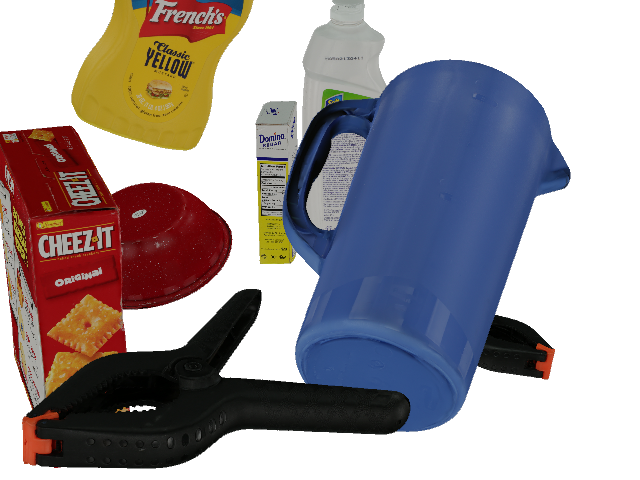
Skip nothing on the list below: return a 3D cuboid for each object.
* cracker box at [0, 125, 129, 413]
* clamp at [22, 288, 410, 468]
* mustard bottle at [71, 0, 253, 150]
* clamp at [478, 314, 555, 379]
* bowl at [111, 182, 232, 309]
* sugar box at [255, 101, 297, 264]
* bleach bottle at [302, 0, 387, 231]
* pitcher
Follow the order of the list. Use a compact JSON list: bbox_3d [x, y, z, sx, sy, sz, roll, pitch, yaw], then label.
[{"bbox_3d":[-0.199,0.039,0.828,0.072,0.214,0.164,-9,30,-22],"label":"cracker box"},{"bbox_3d":[-0.076,0.083,0.623,0.209,0.036,0.165,-9,27,-30],"label":"clamp"},{"bbox_3d":[-0.099,-0.163,0.746,0.096,0.192,0.058,15,20,-27],"label":"mustard bottle"},{"bbox_3d":[0.143,0.081,1.002,0.172,0.039,0.120,20,32,24],"label":"clamp"},{"bbox_3d":[-0.170,-0.007,1.034,0.162,0.055,0.162,-6,40,5],"label":"bowl"},{"bbox_3d":[-0.051,-0.069,1.267,0.048,0.176,0.093,-1,23,5],"label":"sugar box"},{"bbox_3d":[0.033,-0.111,1.033,0.102,0.251,0.068,-5,31,-8],"label":"bleach bottle"},{"bbox_3d":[0.059,-0.002,0.716,0.149,0.242,0.145,-18,-55,39],"label":"pitcher"}]
